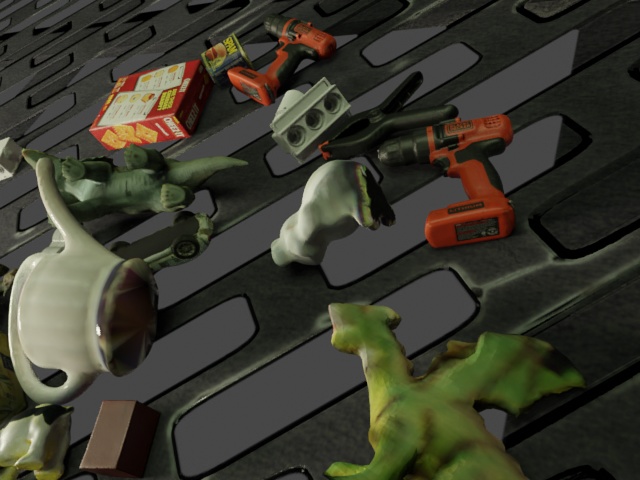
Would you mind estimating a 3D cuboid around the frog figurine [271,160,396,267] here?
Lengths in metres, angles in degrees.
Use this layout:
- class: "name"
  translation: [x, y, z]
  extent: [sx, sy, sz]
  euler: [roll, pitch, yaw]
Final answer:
- class: "frog figurine"
  translation: [0.002, -0.034, 0.679]
  extent: [0.158, 0.121, 0.140]
  euler: [-18, 15, 23]

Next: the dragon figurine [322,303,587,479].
- class: "dragon figurine"
  translation: [0.145, 0.176, 0.456]
  extent: [0.414, 0.119, 0.246]
  euler: [27, 61, 36]

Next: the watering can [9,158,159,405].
- class: "watering can"
  translation: [-0.332, 0.055, 0.710]
  extent: [0.224, 0.103, 0.349]
  euler: [1, 85, 17]
